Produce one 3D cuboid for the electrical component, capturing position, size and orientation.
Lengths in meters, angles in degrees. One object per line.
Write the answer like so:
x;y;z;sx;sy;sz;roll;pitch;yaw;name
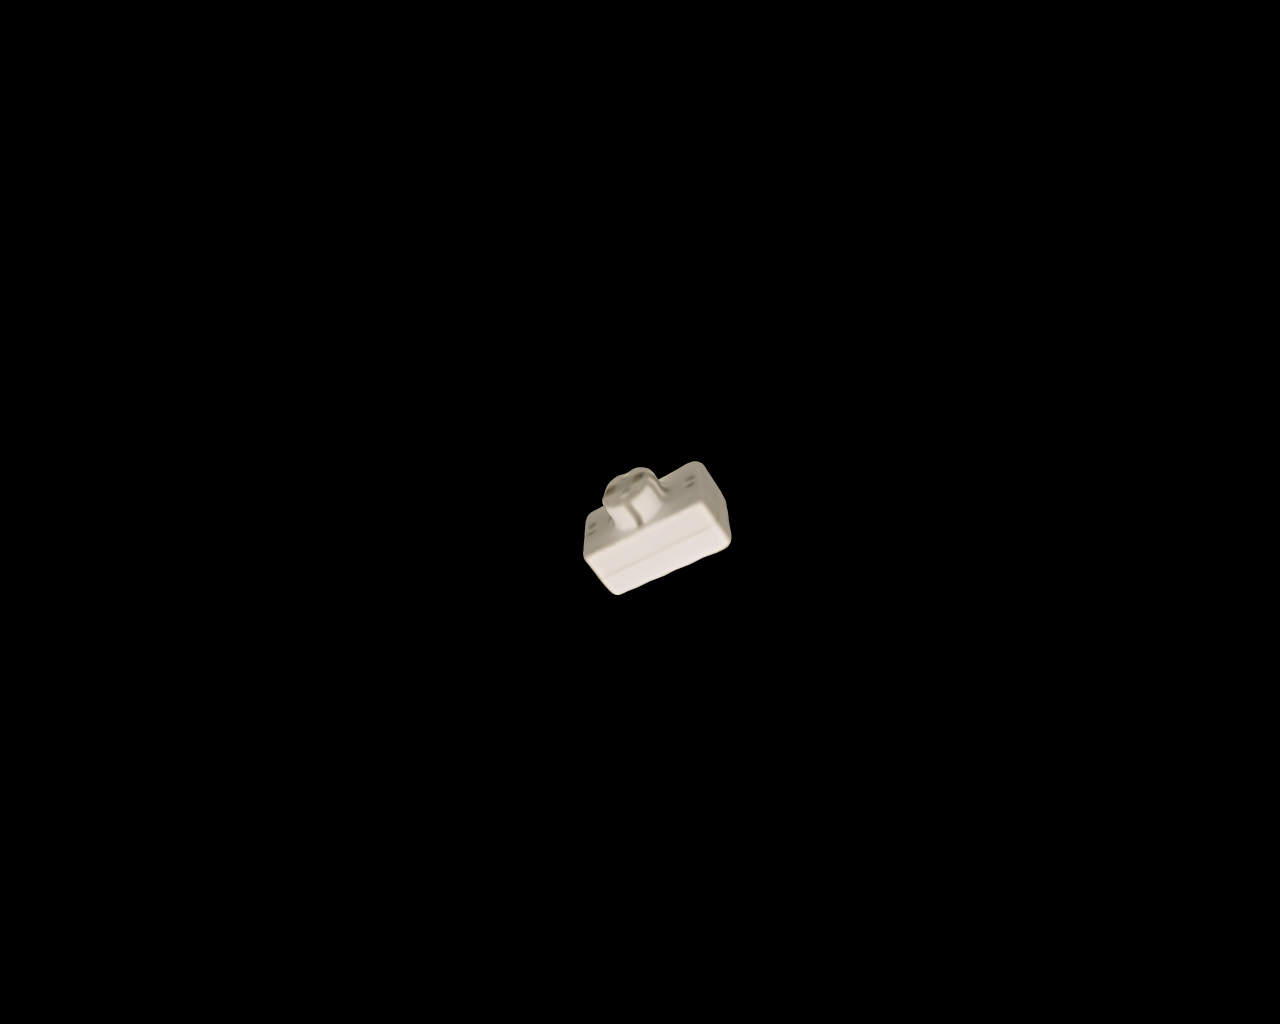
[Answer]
0.001;-0.003;0.650;0.083;0.075;0.047;-26;30;17;electrical component
